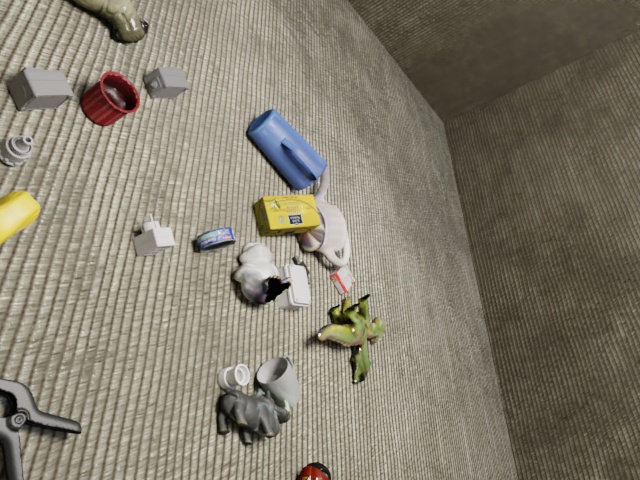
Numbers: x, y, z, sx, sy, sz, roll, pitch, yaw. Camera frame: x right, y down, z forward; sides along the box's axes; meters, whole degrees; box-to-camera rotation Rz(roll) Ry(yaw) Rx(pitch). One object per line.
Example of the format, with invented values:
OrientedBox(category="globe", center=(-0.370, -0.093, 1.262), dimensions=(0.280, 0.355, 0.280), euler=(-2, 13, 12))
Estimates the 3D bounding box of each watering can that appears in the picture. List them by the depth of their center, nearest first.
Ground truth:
OrientedBox(category="watering can", center=(0.005, -0.081, 1.608), dimensions=(0.224, 0.103, 0.351), euler=(6, 66, -56))

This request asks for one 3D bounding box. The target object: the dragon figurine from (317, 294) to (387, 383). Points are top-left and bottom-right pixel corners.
OrientedBox(category="dragon figurine", center=(0.106, 0.302, 1.521), dimensions=(0.415, 0.121, 0.242), euler=(-29, 103, -59))

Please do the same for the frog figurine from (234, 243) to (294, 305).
OrientedBox(category="frog figurine", center=(-0.157, 0.078, 1.276), dimensions=(0.161, 0.121, 0.138), euler=(41, 27, 31))
